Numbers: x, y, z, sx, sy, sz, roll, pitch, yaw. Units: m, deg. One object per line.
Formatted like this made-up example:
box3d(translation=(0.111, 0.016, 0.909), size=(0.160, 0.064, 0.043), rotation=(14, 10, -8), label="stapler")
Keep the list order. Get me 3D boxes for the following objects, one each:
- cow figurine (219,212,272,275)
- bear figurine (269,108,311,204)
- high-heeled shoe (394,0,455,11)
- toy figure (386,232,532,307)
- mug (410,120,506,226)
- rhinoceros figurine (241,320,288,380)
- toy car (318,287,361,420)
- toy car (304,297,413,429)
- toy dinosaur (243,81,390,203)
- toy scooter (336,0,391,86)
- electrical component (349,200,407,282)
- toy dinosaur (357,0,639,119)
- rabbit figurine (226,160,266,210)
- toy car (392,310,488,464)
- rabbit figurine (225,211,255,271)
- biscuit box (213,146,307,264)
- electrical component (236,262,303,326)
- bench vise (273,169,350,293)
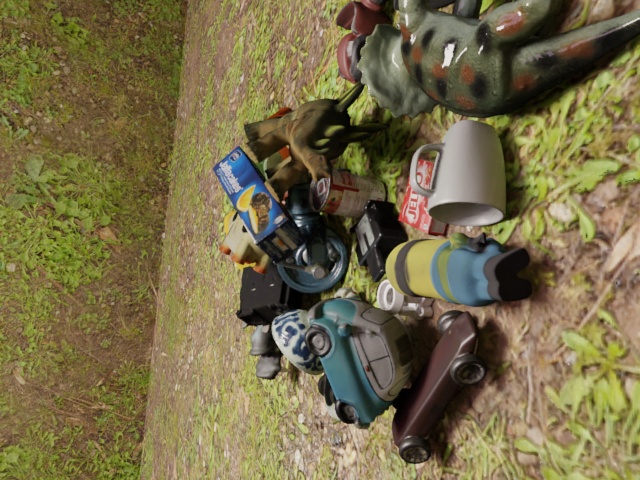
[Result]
box3d(translation=(-0.130, -0.020, 1.004), size=(0.127, 0.085, 0.195), rotation=(-60, 24, -1), label="cow figurine")
box3d(translation=(-0.044, -0.151, 1.053), size=(0.120, 0.132, 0.195), rotation=(3, 119, 32), label="bear figurine")
box3d(translation=(0.172, -0.395, 0.673), size=(0.249, 0.086, 0.145), rotation=(-2, 77, 61), label="high-heeled shoe")
box3d(translation=(0.146, 0.032, 0.600), size=(0.180, 0.089, 0.082), rotation=(5, 82, 67), label="toy figure")
box3d(translation=(0.154, -0.079, 0.601), size=(0.081, 0.110, 0.107), rotation=(118, 163, -72), label="mug")
box3d(translation=(-0.094, 0.175, 1.053), size=(0.073, 0.112, 0.190), rotation=(-4, 63, 30), label="rhinoceros figurine")
box3d(translation=(0.037, 0.174, 0.837), size=(0.073, 0.056, 0.201), rotation=(167, 109, -71), label="toy car")
box3d(translation=(0.058, 0.138, 0.650), size=(0.103, 0.109, 0.161), rotation=(-26, 80, 30), label="toy car")
box3d(translation=(-0.007, -0.161, 0.810), size=(0.472, 0.199, 0.105), rotation=(-109, -6, -68), label="toy dinosaur")
box3d(translation=(0.064, -0.339, 0.888), size=(0.135, 0.075, 0.183), rotation=(14, 93, 65), label="toy scooter")
box3d(translation=(0.088, 0.006, 0.778), size=(0.074, 0.048, 0.119), rotation=(-62, 33, 38), label="electrical component")
box3d(translation=(0.170, -0.203, 0.592), size=(0.405, 0.131, 0.192), rotation=(-132, 39, -51), label="toy dinosaur")
box3d(translation=(-0.100, -0.105, 1.169), size=(0.170, 0.121, 0.159), rotation=(48, 122, 36), label="rabbit figurine")
box3d(translation=(0.138, 0.171, 0.624), size=(0.089, 0.053, 0.202), rotation=(-86, 17, -61), label="toy car")
box3d(translation=(-0.137, 0.010, 1.153), size=(0.173, 0.122, 0.162), rotation=(47, 171, 22), label="rabbit figurine")
box3d(translation=(-0.095, -0.058, 0.805), size=(0.059, 0.062, 0.203), rotation=(-39, 49, 3), label="biscuit box")
box3d(translation=(-0.090, 0.085, 1.001), size=(0.115, 0.058, 0.134), rotation=(-15, 50, 23), label="electrical component")
box3d(translation=(-0.013, -0.002, 0.885), size=(0.241, 0.129, 0.223), rotation=(-111, 25, -76), label="bench vise")
